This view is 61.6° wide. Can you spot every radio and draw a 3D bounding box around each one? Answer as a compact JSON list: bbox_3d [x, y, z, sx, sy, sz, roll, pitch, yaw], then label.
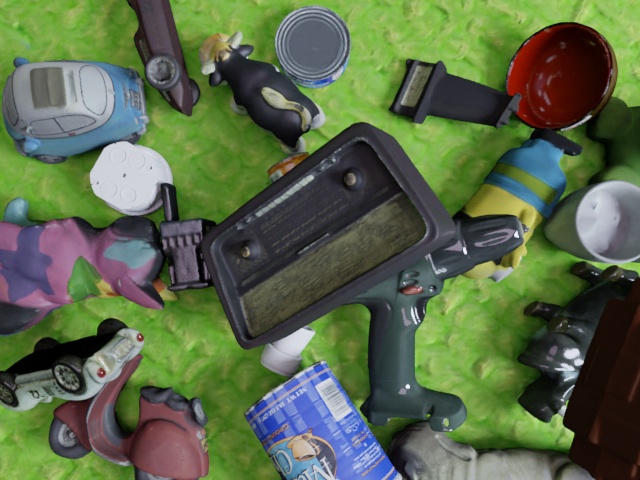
[{"bbox_3d":[-0.001,-0.002,0.520,0.230,0.073,0.131,-33,75,21],"label":"radio"}]

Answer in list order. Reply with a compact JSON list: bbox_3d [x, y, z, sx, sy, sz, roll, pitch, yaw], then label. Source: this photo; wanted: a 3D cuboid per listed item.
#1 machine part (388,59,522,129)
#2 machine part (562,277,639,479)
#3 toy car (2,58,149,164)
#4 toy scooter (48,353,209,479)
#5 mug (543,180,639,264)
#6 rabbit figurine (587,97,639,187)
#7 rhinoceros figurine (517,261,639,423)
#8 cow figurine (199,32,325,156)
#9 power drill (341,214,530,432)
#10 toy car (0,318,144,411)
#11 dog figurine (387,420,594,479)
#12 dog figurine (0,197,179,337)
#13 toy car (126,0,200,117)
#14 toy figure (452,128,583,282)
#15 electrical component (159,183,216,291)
[{"bbox_3d":[0.150,-0.158,0.599,0.139,0.039,0.084,18,80,23],"label":"machine part"},{"bbox_3d":[0.346,0.151,0.527,0.201,0.087,0.201,22,89,-34],"label":"machine part"},{"bbox_3d":[-0.277,-0.146,0.584,0.162,0.103,0.109,-5,89,2],"label":"toy car"},{"bbox_3d":[-0.196,0.188,0.585,0.184,0.075,0.135,18,86,6],"label":"toy scooter"},{"bbox_3d":[0.296,-0.012,0.569,0.109,0.107,0.080,27,89,-3],"label":"mug"},{"bbox_3d":[0.375,-0.091,0.539,0.159,0.170,0.121,6,88,2],"label":"rabbit figurine"},{"bbox_3d":[0.282,0.110,0.585,0.112,0.073,0.190,43,85,-11],"label":"rhinoceros figurine"},{"bbox_3d":[-0.073,-0.167,0.584,0.167,0.098,0.068,40,95,2],"label":"cow figurine"},{"bbox_3d":[0.101,0.085,0.552,0.232,0.086,0.207,-6,100,24],"label":"power drill"},{"bbox_3d":[-0.260,0.131,0.548,0.202,0.073,0.056,-17,109,31],"label":"toy car"},{"bbox_3d":[0.188,0.241,0.573,0.172,0.121,0.191,-32,68,-32],"label":"dog figurine"},{"bbox_3d":[-0.269,0.046,0.575,0.219,0.108,0.191,23,88,-1],"label":"dog figurine"},{"bbox_3d":[-0.182,-0.234,0.593,0.053,0.089,0.202,-14,89,-1],"label":"toy car"},{"bbox_3d":[0.203,-0.038,0.586,0.089,0.082,0.180,31,96,21],"label":"toy figure"},{"bbox_3d":[-0.143,-0.004,0.591,0.048,0.075,0.119,-6,85,2],"label":"electrical component"}]
